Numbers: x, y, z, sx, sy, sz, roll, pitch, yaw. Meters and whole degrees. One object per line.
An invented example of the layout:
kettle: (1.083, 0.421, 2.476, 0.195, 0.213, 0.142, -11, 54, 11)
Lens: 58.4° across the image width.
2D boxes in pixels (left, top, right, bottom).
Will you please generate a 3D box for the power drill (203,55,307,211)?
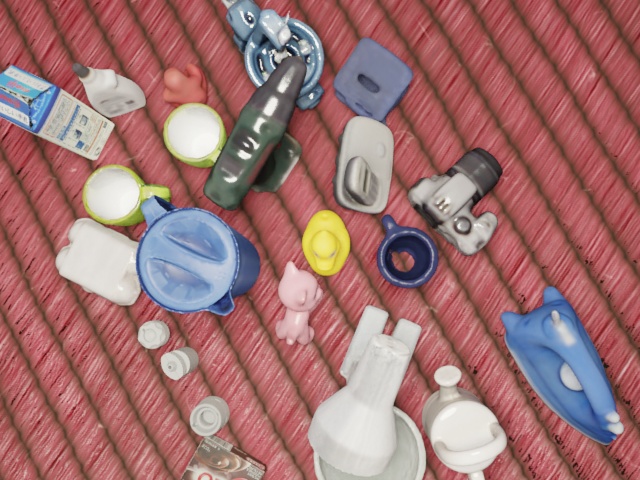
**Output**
power drill: (-0.083, -0.144, 0.853, 0.075, 0.208, 0.230, 31, 88, 5)

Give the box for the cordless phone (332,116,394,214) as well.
cordless phone: (0.065, -0.120, 0.855, 0.094, 0.185, 0.148, 4, 86, 4)

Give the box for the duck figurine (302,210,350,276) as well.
duck figurine: (0.008, 0.003, 0.899, 0.077, 0.086, 0.105, 0, 86, 3)

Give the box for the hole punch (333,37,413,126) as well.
hole punch: (0.084, -0.247, 0.910, 0.108, 0.091, 0.101, 38, 89, 5)

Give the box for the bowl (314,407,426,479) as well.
bowl: (0.075, 0.325, 0.879, 0.167, 0.075, 0.167, 0, 86, 3)

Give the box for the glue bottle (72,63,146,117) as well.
glue bottle: (-0.337, -0.239, 0.891, 0.078, 0.173, 0.037, -17, 85, 2)

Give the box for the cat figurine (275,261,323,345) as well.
cat figurine: (-0.034, 0.100, 0.879, 0.067, 0.118, 0.128, 10, 87, 4)

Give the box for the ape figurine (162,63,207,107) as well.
ape figurine: (-0.223, -0.251, 0.926, 0.078, 0.092, 0.076, -29, 85, 1)

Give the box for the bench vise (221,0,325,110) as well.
bench vise: (-0.086, -0.297, 0.858, 0.207, 0.220, 0.121, 31, 88, 5)

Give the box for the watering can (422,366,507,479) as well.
watering can: (0.201, 0.270, 0.816, 0.101, 0.194, 0.173, -38, 85, 0)

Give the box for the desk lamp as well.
desk lamp: (0.071, 0.205, 0.818, 0.118, 0.213, 0.203, 21, 87, 5)

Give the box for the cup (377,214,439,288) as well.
cup: (0.125, 0.018, 0.887, 0.091, 0.095, 0.118, -28, 85, 1)

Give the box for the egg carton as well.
egg carton: (-0.346, 0.036, 0.924, 0.150, 0.069, 0.107, 25, 88, 5)

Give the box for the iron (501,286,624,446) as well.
iron: (0.380, 0.201, 0.838, 0.118, 0.141, 0.258, -31, 85, 1)

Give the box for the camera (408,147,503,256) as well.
camera: (0.228, -0.067, 0.885, 0.137, 0.101, 0.143, -44, 85, -1)
